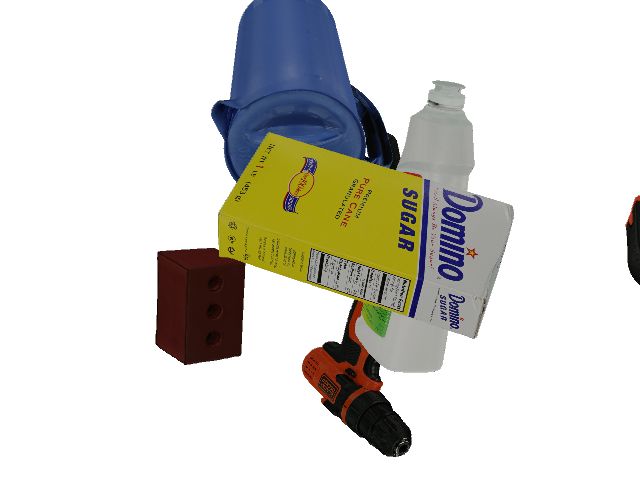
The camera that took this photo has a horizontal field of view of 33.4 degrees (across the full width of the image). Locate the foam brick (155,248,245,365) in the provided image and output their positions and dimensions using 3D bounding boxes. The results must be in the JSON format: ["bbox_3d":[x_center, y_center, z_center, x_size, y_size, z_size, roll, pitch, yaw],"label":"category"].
[{"bbox_3d":[-0.094,0.049,0.829,0.052,0.078,0.051,-6,15,-34],"label":"foam brick"}]

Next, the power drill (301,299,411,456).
[{"bbox_3d":[0.065,0.117,1.157,0.057,0.188,0.185,13,17,-40],"label":"power drill"}]

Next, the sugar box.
[{"bbox_3d":[0.031,-0.007,0.693,0.176,0.048,0.093,15,46,11],"label":"sugar box"}]

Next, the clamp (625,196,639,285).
[{"bbox_3d":[0.267,0.033,0.697,0.120,0.039,0.171,-2,45,-20],"label":"clamp"}]

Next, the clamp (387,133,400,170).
[{"bbox_3d":[0.071,-0.045,1.260,0.164,0.036,0.210,-16,52,-29],"label":"clamp"}]

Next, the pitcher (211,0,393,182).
[{"bbox_3d":[-0.020,-0.152,1.083,0.145,0.149,0.243,-17,38,10],"label":"pitcher"}]

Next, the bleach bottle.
[{"bbox_3d":[0.088,-0.016,0.939,0.068,0.251,0.103,2,19,-18],"label":"bleach bottle"}]
